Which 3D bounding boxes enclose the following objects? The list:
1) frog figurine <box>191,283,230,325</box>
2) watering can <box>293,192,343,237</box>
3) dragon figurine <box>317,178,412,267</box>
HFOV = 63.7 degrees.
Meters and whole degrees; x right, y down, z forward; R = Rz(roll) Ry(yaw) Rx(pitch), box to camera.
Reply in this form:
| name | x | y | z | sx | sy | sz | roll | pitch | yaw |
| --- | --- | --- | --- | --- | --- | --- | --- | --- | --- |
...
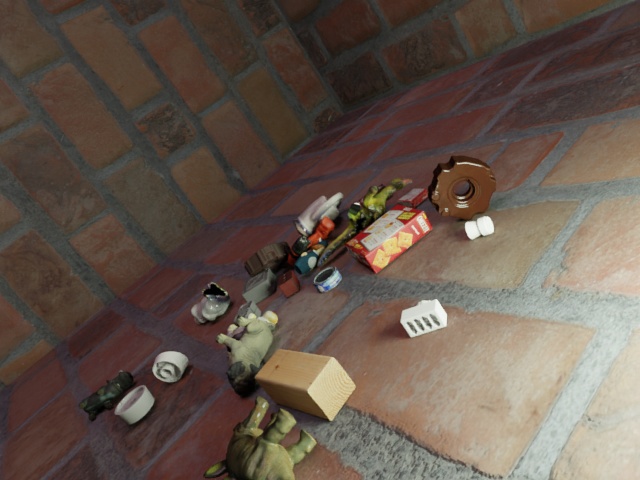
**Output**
| name | x | y | z | sx | sy | sz | roll | pitch | yaw |
| --- | --- | --- | --- | --- | --- | --- | --- | --- | --- |
| frog figurine | -0.399 | 0.250 | 1.866 | 0.140 | 0.122 | 0.157 | -115 | 45 | -64 |
| watering can | 0.006 | -0.101 | 2.014 | 0.224 | 0.104 | 0.348 | -42 | -1 | 4 |
| dragon figurine | 0.148 | -0.072 | 1.749 | 0.407 | 0.122 | 0.244 | -42 | -2 | 11 |
